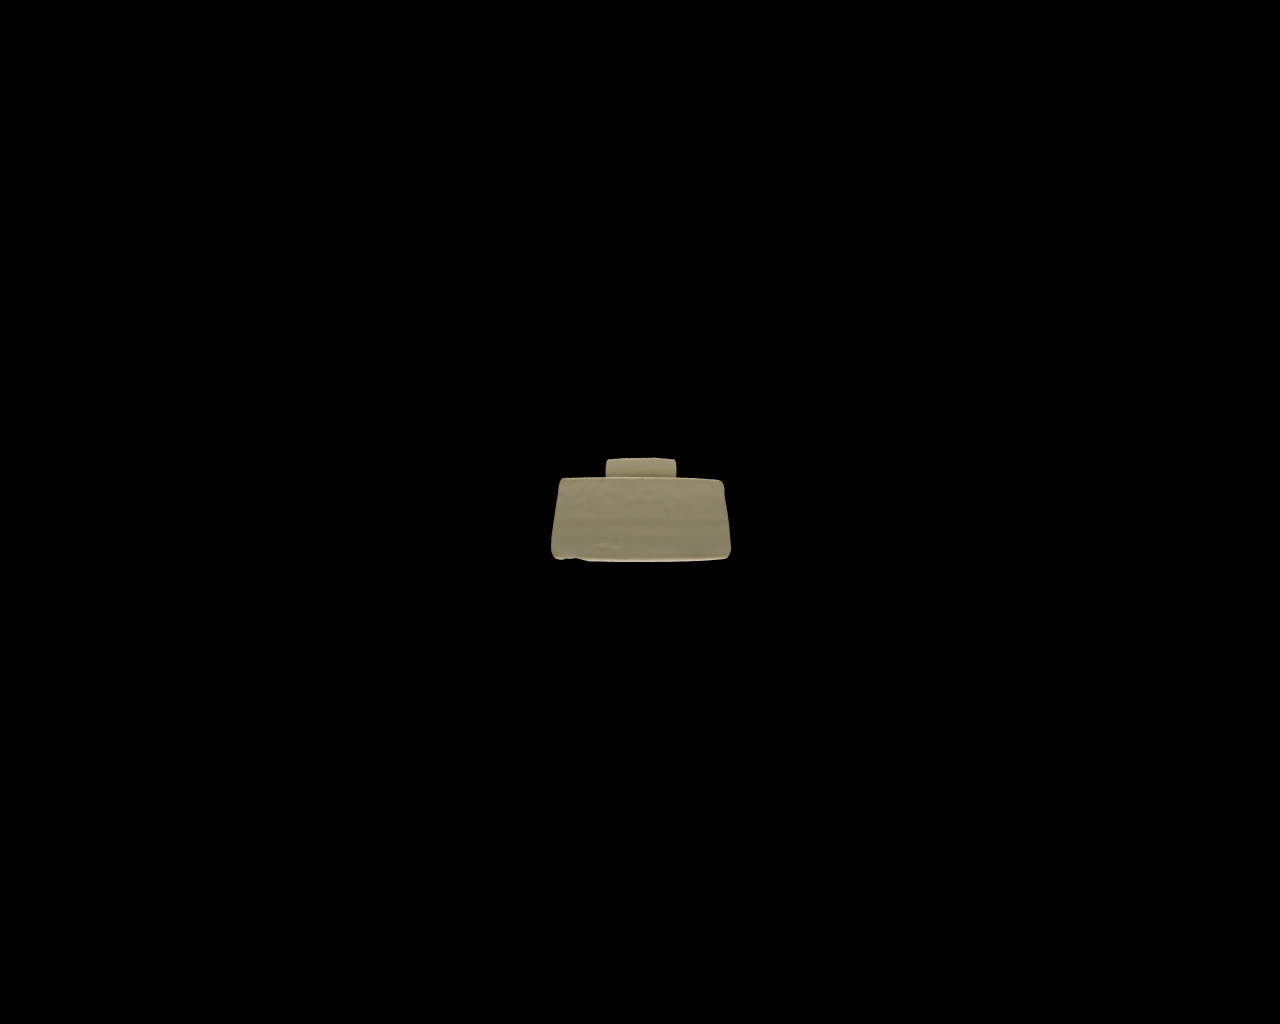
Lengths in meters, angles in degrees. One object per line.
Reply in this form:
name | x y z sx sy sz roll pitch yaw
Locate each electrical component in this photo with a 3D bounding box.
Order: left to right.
electrical component | 0.001 -0.003 0.650 0.108 0.060 0.108 0 0 0
